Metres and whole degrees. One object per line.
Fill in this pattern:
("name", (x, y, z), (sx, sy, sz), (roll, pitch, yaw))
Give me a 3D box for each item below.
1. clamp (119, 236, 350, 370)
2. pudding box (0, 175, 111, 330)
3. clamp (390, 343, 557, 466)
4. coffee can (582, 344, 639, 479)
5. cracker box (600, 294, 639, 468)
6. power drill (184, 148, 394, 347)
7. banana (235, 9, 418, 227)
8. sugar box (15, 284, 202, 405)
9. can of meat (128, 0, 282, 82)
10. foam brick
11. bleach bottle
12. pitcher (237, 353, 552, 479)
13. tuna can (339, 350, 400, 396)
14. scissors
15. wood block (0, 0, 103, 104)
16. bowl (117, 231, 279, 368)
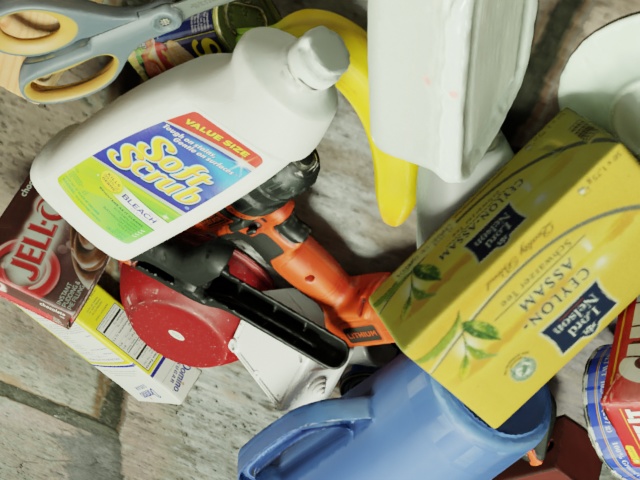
("clamp", (-0.090, 0.023, 0.792), (0.210, 0.036, 0.164), (21, 162, 37))
("pudding box", (-0.215, 0.004, 0.860), (0.090, 0.113, 0.039), (26, 146, -4))
("clamp", (0.144, 0.110, 0.853), (0.171, 0.039, 0.120), (46, 142, -16))
("coffee can", (0.270, 0.110, 0.740), (0.141, 0.102, 0.102), (-20, 126, 42))
("cracker box", (0.282, 0.043, 0.604), (0.214, 0.164, 0.072), (-8, 131, 34))
("power drill", (-0.005, 0.001, 0.770), (0.187, 0.057, 0.185), (41, 156, -19))
("banana", (0.028, -0.083, 0.683), (0.070, 0.037, 0.197), (-21, 133, 24))
("sugar box", (-0.202, 0.087, 1.001), (0.176, 0.048, 0.094), (42, 153, -26))
("can of meat", (-0.065, -0.114, 0.686), (0.084, 0.057, 0.102), (-5, 134, 35))
("foam brick", (0.197, 0.195, 0.922), (0.051, 0.053, 0.078), (38, 140, -19))
("bleach bottle", (-0.078, -0.068, 0.651), (0.102, 0.068, 0.251), (46, 139, -16))
("pitcher", (0.056, 0.158, 0.825), (0.145, 0.149, 0.243), (50, 135, 9))
("tuna can", (0.061, 0.128, 0.930), (0.086, 0.033, 0.086), (15, 142, 12))
("scissors", (-0.106, -0.133, 0.600), (0.202, 0.016, 0.096), (-25, 147, 27))
("wood block", (-0.168, -0.189, 0.623), (0.090, 0.090, 0.206), (28, 142, -7))
("bowl", (-0.112, 0.062, 0.924), (0.162, 0.055, 0.162), (15, 142, 12))
